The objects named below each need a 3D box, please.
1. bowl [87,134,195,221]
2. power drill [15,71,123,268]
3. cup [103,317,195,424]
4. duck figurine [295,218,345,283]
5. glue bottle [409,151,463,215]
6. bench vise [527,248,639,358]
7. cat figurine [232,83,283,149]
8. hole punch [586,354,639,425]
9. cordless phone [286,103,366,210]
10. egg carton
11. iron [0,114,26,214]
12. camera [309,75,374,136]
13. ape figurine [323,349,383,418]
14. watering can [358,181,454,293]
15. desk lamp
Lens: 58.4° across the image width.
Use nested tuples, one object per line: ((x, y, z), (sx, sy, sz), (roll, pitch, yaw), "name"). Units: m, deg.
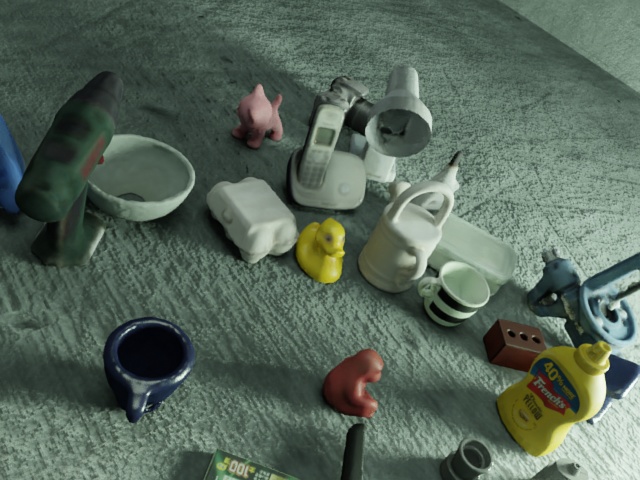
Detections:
((-0.275, -0.081, 0.849), (0.168, 0.074, 0.167), (15, 40, -12), "bowl")
((-0.308, -0.078, 0.722), (0.076, 0.208, 0.229), (16, 39, -11), "power drill")
((-0.189, 0.155, 0.610), (0.092, 0.095, 0.117), (13, 40, -14), "cup")
((0.008, 0.003, 0.894), (0.078, 0.086, 0.104), (0, 45, -27), "duck figurine")
((0.215, -0.090, 1.039), (0.078, 0.173, 0.037), (4, 43, -24), "glue bottle")
((0.447, 0.081, 0.929), (0.207, 0.219, 0.122), (42, 42, 21), "bench vise")
((-0.112, -0.240, 1.081), (0.067, 0.117, 0.128), (36, 40, 14), "cat figurine")
((0.415, 0.207, 0.872), (0.109, 0.091, 0.101), (-22, 58, -43), "hole punch")
((0.026, -0.143, 0.991), (0.148, 0.185, 0.094), (1, 44, -26), "cordless phone")
((-0.107, -0.035, 0.890), (0.107, 0.069, 0.150), (-16, 54, -39), "egg carton")
((-0.466, -0.151, 0.775), (0.119, 0.141, 0.257), (-3, 46, -30), "iron")
((0.070, -0.281, 1.239), (0.136, 0.101, 0.143), (33, 39, 10), "camera")
((0.049, 0.173, 0.717), (0.076, 0.092, 0.078), (20, 39, -5), "ape figurine")
((0.136, -0.022, 0.903), (0.101, 0.194, 0.172), (-9, 49, -35), "watering can")
((0.132, -0.217, 1.107), (0.118, 0.213, 0.203), (16, 39, -10), "desk lamp")
